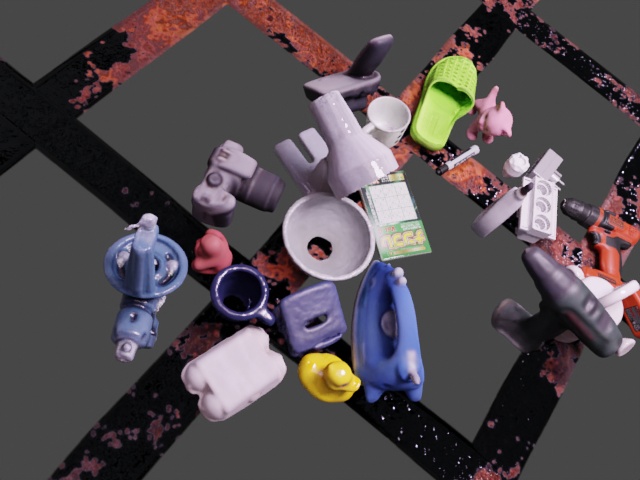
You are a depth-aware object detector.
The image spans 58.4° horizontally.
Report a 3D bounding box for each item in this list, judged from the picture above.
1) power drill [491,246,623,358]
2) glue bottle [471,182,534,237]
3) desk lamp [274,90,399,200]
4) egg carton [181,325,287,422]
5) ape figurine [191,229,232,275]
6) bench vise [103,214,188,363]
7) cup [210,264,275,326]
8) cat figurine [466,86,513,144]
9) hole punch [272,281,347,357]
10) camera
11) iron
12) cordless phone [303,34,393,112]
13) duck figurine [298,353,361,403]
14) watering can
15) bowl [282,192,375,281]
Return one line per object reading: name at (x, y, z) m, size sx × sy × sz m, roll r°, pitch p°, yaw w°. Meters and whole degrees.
power drill at (0.397, 0.124, 1.005) m, size 0.229 × 0.208 × 0.076 m, roll 40°, pitch 64°, yaw 2°
glue bottle at (0.355, -0.067, 1.091) m, size 0.037 × 0.173 × 0.078 m, roll 41°, pitch 64°, yaw 3°
desk lamp at (0.024, -0.149, 1.005) m, size 0.118 × 0.213 × 0.203 m, roll -31°, pitch 79°, yaw -25°
egg carton at (-0.132, 0.208, 0.894) m, size 0.150 × 0.069 × 0.107 m, roll -32°, pitch 80°, yaw -25°
ape figurine at (-0.180, 0.017, 0.946) m, size 0.076 × 0.092 × 0.078 m, roll 40°, pitch 64°, yaw 3°
bench vise at (-0.249, 0.065, 0.835) m, size 0.122 × 0.219 × 0.207 m, roll -6°, pitch 70°, yaw -18°
cup at (-0.124, 0.104, 0.925) m, size 0.118 × 0.095 × 0.092 m, roll 40°, pitch 63°, yaw 3°
cat figurine at (0.363, -0.262, 1.204) m, size 0.067 × 0.117 × 0.128 m, roll 10°, pitch 66°, yaw -12°
hole punch at (-0.012, 0.131, 0.949) m, size 0.109 × 0.091 × 0.101 m, roll -21°, pitch 75°, yaw -22°
camera at (-0.136, -0.092, 0.998) m, size 0.137 × 0.100 × 0.143 m, roll 24°, pitch 64°, yaw -6°
iron at (0.123, 0.135, 0.958) m, size 0.119 × 0.141 × 0.258 m, roll 2°, pitch 68°, yaw -15°
cordless phone at (0.057, -0.328, 1.104) m, size 0.148 × 0.185 × 0.094 m, roll -26°, pitch 77°, yaw -24°
duck figurine at (0.018, 0.218, 0.925) m, size 0.104 × 0.086 × 0.077 m, roll 30°, pitch 63°, yaw -3°
watering can at (0.504, 0.125, 1.044) m, size 0.173 × 0.194 × 0.101 m, roll 45°, pitch 64°, yaw 5°
bowl at (0.009, 0.004, 1.016) m, size 0.168 × 0.074 × 0.167 m, roll 6°, pitch 67°, yaw -14°
